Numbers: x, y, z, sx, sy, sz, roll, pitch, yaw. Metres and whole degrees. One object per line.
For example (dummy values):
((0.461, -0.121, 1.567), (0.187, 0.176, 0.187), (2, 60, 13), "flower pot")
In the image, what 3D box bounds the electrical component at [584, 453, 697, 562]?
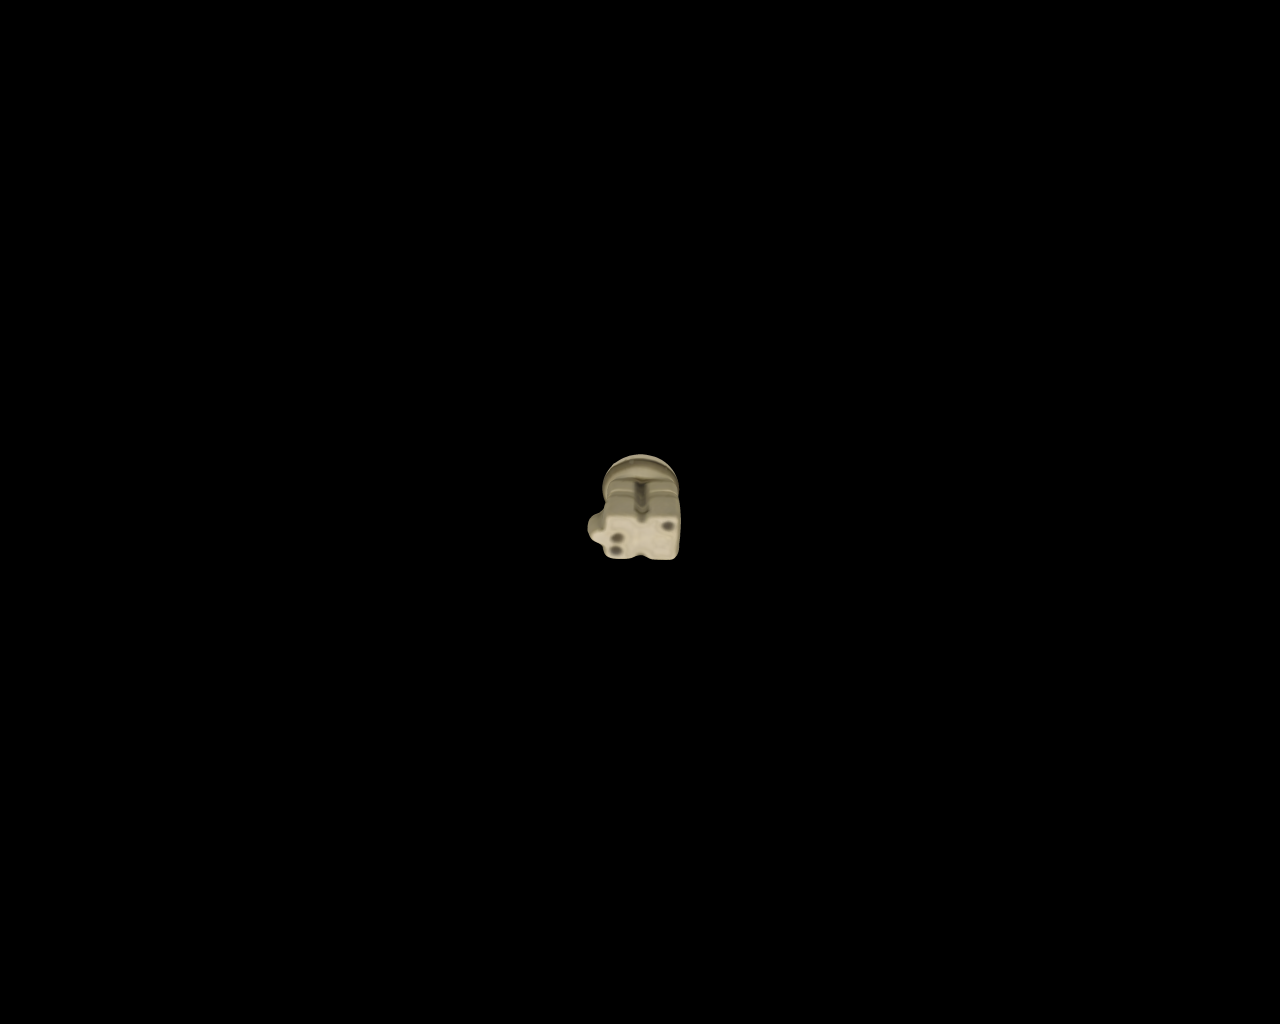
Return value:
((0.001, -0.003, 0.650), (0.066, 0.048, 0.055), (2, 40, -2), "electrical component")
